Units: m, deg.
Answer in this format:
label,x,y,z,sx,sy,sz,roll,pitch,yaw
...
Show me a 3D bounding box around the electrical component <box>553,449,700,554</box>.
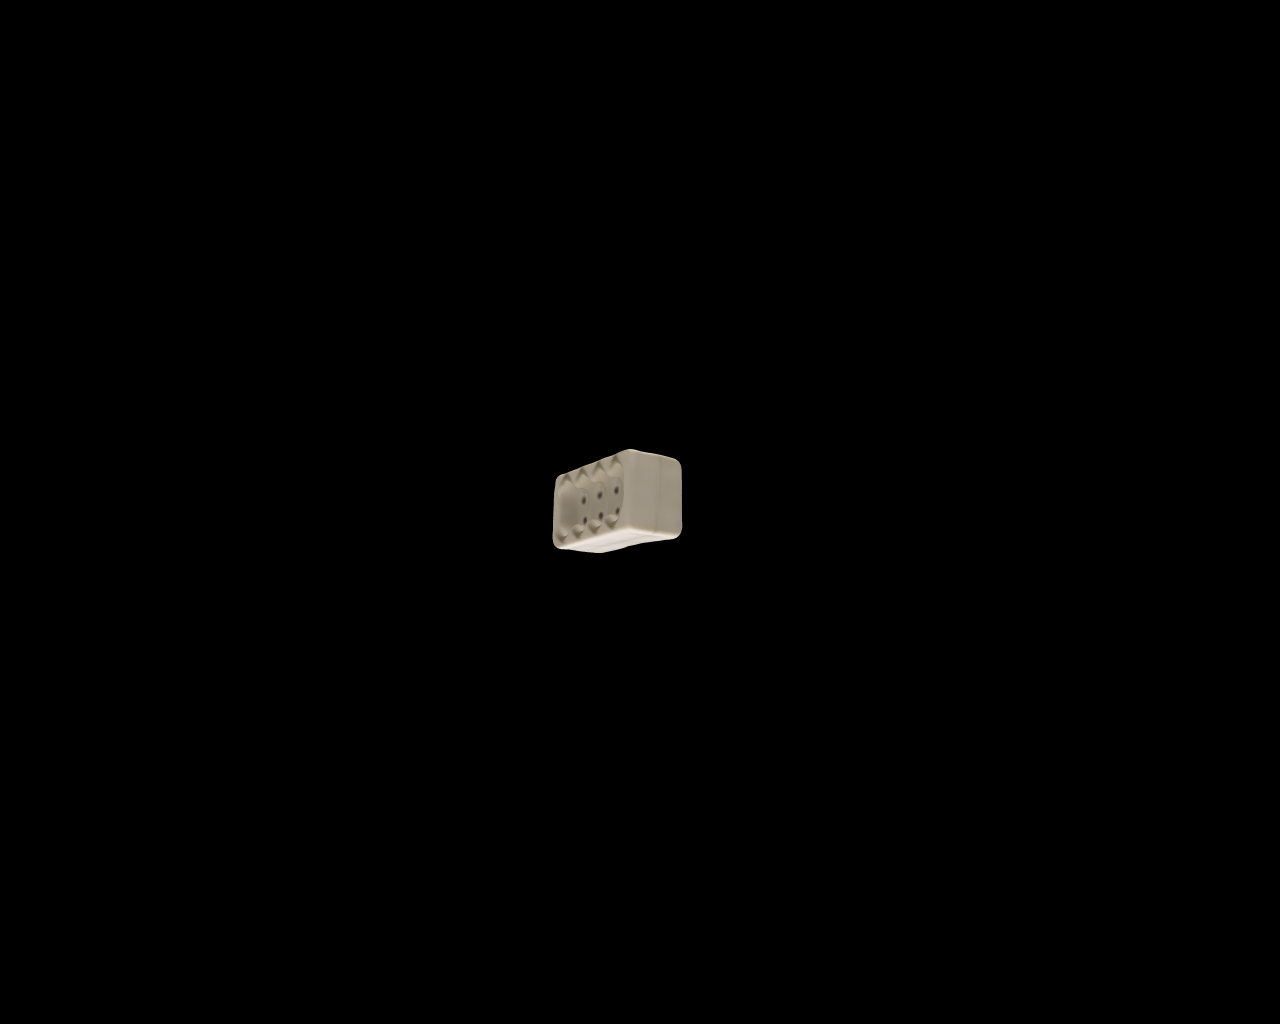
label,x,y,z,sx,sy,sz,roll,pitch,yaw
electrical component,0.001,-0.003,0.650,0.076,0.047,0.083,8,-14,-35
